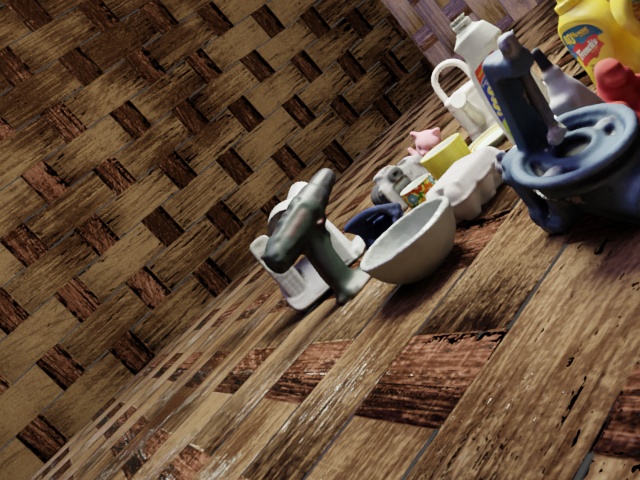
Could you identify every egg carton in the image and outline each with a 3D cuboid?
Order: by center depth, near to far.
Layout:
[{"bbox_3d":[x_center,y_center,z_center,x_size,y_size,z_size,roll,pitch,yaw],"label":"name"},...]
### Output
[{"bbox_3d":[0.244,-0.090,0.951,0.150,0.069,0.107,-46,9,-27],"label":"egg carton"}]

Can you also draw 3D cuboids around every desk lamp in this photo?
[{"bbox_3d":[-0.006,-0.025,1.278,0.117,0.213,0.203,-38,9,27],"label":"desk lamp"}]

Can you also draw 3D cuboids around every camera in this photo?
[{"bbox_3d":[0.180,-0.134,1.375,0.143,0.101,0.136,-45,9,-20],"label":"camera"}]

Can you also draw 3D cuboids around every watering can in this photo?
[{"bbox_3d":[0.340,-0.333,1.329,0.101,0.194,0.173,-41,8,8],"label":"watering can"}]

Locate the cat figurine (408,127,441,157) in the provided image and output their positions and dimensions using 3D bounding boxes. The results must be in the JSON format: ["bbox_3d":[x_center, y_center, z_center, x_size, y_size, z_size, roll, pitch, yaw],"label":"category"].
[{"bbox_3d":[0.259,-0.221,1.394,0.067,0.118,0.127,-45,9,-20],"label":"cat figurine"}]

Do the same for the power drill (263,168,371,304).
[{"bbox_3d":[0.010,0.004,1.072,0.230,0.208,0.075,-47,10,-29],"label":"power drill"}]

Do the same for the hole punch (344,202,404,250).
[{"bbox_3d":[0.117,-0.035,1.187,0.108,0.091,0.101,-35,11,38],"label":"hole punch"}]

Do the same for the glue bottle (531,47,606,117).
[{"bbox_3d":[0.296,-0.150,0.657,0.078,0.173,0.037,-48,11,-36],"label":"glue bottle"}]

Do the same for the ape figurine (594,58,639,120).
[{"bbox_3d":[0.387,-0.193,0.739,0.078,0.092,0.076,-42,8,0],"label":"ape figurine"}]

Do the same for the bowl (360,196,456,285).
[{"bbox_3d":[0.145,0.014,0.861,0.167,0.075,0.167,-41,8,8],"label":"bowl"}]

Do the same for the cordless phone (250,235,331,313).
[{"bbox_3d":[-0.046,0.045,1.206,0.147,0.185,0.094,-42,9,2],"label":"cordless phone"}]

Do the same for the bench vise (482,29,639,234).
[{"bbox_3d":[0.218,-0.098,0.586,0.122,0.220,0.207,-46,9,-24],"label":"bench vise"}]
